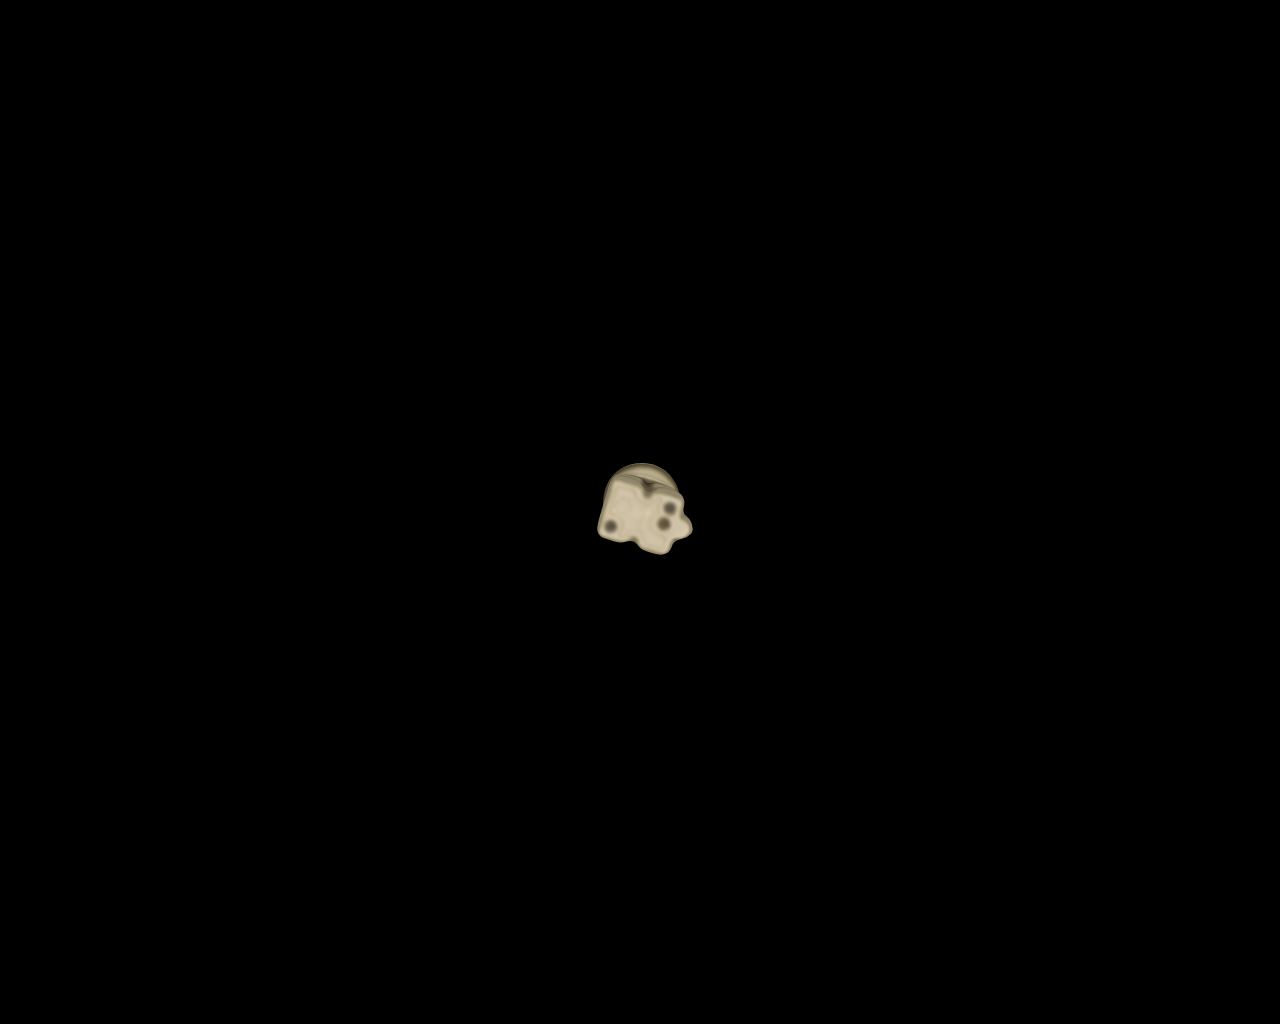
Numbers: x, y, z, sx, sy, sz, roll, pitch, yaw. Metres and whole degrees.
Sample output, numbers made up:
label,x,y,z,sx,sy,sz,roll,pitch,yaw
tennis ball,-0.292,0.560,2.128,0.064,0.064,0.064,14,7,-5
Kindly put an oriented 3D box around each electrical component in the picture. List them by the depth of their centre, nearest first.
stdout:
label,x,y,z,sx,sy,sz,roll,pitch,yaw
electrical component,0.001,-0.003,0.650,0.066,0.048,0.055,18,11,-4
